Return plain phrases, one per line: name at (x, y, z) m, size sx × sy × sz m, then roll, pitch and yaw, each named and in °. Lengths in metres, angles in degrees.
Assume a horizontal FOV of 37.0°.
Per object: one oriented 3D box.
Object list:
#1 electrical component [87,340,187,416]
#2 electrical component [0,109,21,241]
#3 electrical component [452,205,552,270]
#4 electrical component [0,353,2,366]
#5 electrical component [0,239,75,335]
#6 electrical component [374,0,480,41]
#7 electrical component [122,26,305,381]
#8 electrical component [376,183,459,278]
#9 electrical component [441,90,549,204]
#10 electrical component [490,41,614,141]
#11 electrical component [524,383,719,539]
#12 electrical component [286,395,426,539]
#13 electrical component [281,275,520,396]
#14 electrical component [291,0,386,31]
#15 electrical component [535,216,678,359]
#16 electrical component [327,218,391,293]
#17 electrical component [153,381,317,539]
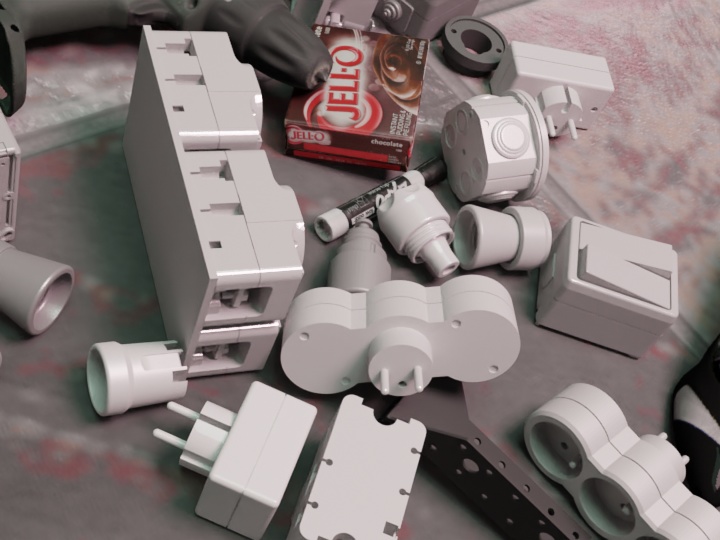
electrical component at (-0.124, 0.058, 0.599) m, size 0.046 × 0.040 × 0.040 m, roll -5°, pitch 56°, yaw -30°
electrical component at (-0.234, -0.061, 0.612) m, size 0.062 × 0.096 × 0.061 m, roll -17°, pitch 61°, yaw -31°
electrical component at (0.097, -0.022, 0.739) m, size 0.055 × 0.045 × 0.045 m, roll 1°, pitch 54°, yaw -20°
electrical component at (-0.220, 0.037, 0.580) m, size 0.040 × 0.040 × 0.046 m, roll -13°, pitch 53°, yaw -29°
electrical component at (-0.202, 0.003, 0.612) m, size 0.065 × 0.044 × 0.044 m, roll 27°, pitch 49°, yaw 7°
electrical component at (0.053, -0.230, 0.872) m, size 0.062 × 0.061 × 0.096 m, roll 43°, pitch 52°, yaw 14°
electrical component at (-0.090, -0.042, 0.645) m, size 0.060 × 0.105 × 0.186 m, roll -4°, pitch 56°, yaw -23°
electrical component at (0.043, -0.024, 0.722) m, size 0.043 × 0.043 × 0.062 m, roll -21°, pitch 65°, yaw -32°
electrical component at (0.096, -0.087, 0.767) m, size 0.051 × 0.080 × 0.080 m, roll -9°, pitch 58°, yaw -20°
electrical component at (0.153, -0.131, 0.842) m, size 0.083 × 0.047 × 0.075 m, roll 7°, pitch 52°, yaw -16°
electrical component at (0.171, 0.124, 0.649) m, size 0.074 × 0.052 × 0.138 m, roll -29°, pitch 68°, yaw -35°
electrical component at (-0.005, 0.124, 0.582) m, size 0.050 × 0.055 × 0.089 m, roll 23°, pitch 50°, yaw -3°
electrical component at (0.023, 0.047, 0.620) m, size 0.138 × 0.052 × 0.073 m, roll -5°, pitch 33°, yaw 3°
electrical component at (-0.008, -0.230, 0.810) m, size 0.063 × 0.121 × 0.078 m, roll 12°, pitch 51°, yaw -15°
electrical component at (0.176, 0.012, 0.732) m, size 0.096 × 0.061 × 0.061 m, roll 19°, pitch 50°, yaw -6°
electrical component at (0.000, 0.000, 0.689) m, size 0.040 × 0.040 × 0.078 m, roll 13°, pitch 51°, yaw -11°
electrical component at (-0.073, 0.096, 0.584) m, size 0.077 × 0.047 × 0.065 m, roll 24°, pitch 49°, yaw -1°
